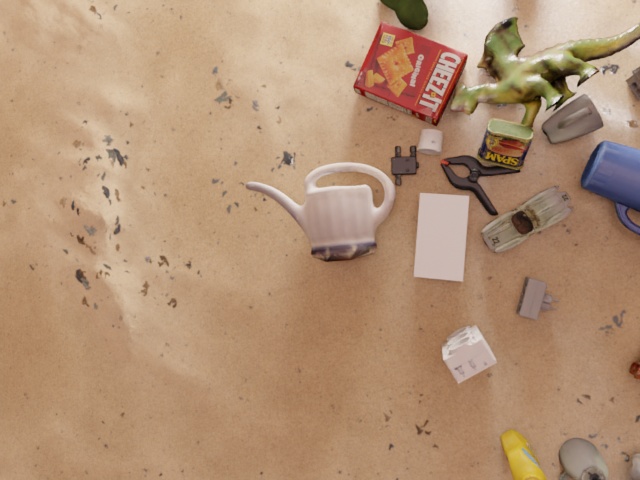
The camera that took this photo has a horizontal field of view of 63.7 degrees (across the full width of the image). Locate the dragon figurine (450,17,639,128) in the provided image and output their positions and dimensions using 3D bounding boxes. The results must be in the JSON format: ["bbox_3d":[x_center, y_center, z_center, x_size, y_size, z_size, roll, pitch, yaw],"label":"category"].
[{"bbox_3d":[0.463,-0.394,1.116,0.409,0.245,0.121,-40,-17,7],"label":"dragon figurine"}]

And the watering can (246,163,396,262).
[{"bbox_3d":[0.004,-0.060,1.192,0.347,0.225,0.104,-6,-2,10],"label":"watering can"}]

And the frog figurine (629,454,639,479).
[{"bbox_3d":[0.703,0.464,1.038,0.138,0.163,0.120,13,-34,20],"label":"frog figurine"}]
